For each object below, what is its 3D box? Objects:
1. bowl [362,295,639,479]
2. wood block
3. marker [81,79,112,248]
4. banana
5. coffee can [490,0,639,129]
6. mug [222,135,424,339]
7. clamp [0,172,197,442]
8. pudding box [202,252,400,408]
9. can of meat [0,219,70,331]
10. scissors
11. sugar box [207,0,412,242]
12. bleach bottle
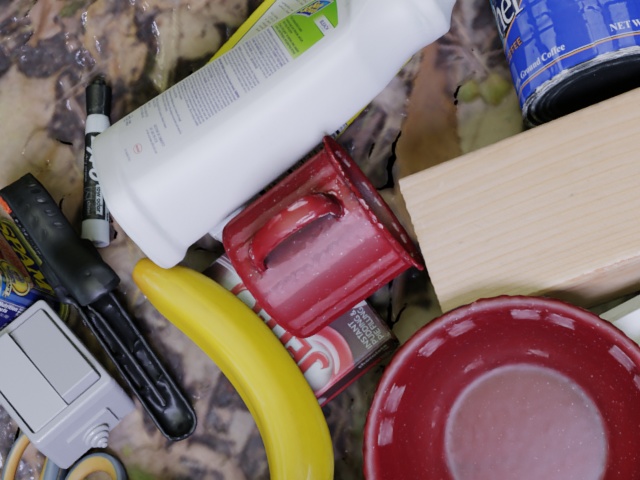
[{"bbox_3d":[0.106,0.110,0.560,0.162,0.055,0.162,-1,84,14],"label":"bowl"},{"bbox_3d":[0.160,-0.019,0.602,0.206,0.090,0.091,-21,70,10],"label":"wood block"},{"bbox_3d":[-0.155,-0.055,0.743,0.020,0.020,0.121,-6,74,15],"label":"marker"},{"bbox_3d":[-0.041,0.084,0.611,0.198,0.069,0.037,61,139,26],"label":"banana"},{"bbox_3d":[0.152,-0.148,0.632,0.103,0.102,0.140,-16,72,12],"label":"coffee can"},{"bbox_3d":[-0.004,0.001,0.591,0.081,0.117,0.093,-36,77,9],"label":"mug"},{"bbox_3d":[-0.150,0.029,0.679,0.036,0.164,0.210,-33,44,-15],"label":"clamp"},{"bbox_3d":[-0.019,0.048,0.664,0.090,0.039,0.113,-40,68,4],"label":"pudding box"},{"bbox_3d":[-0.227,0.022,0.709,0.057,0.084,0.102,-42,68,3],"label":"can of meat"},{"bbox_3d":[-0.168,0.219,0.674,0.096,0.016,0.202,-7,74,15],"label":"scissors"},{"bbox_3d":[-0.033,-0.089,0.703,0.176,0.048,0.093,-47,69,4],"label":"sugar box"},{"bbox_3d":[-0.013,-0.092,0.627,0.251,0.068,0.103,-34,38,5],"label":"bleach bottle"}]
